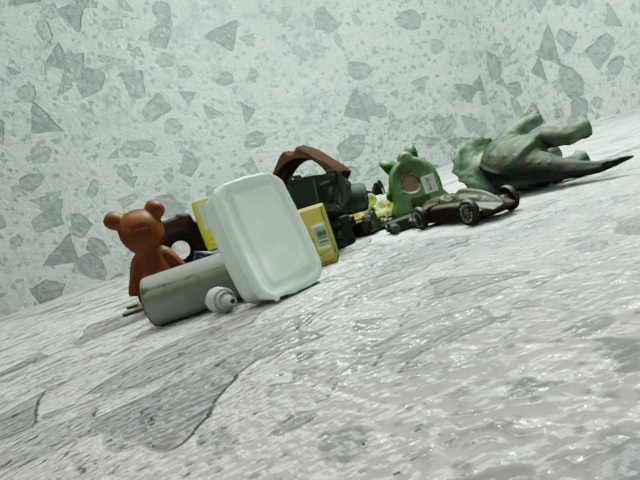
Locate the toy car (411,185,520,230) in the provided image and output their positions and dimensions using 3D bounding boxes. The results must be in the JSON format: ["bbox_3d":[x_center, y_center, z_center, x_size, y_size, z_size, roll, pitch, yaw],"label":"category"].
[{"bbox_3d":[0.219,-0.053,0.831,0.089,0.053,0.202,-17,3,-18],"label":"toy car"}]

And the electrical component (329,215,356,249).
[{"bbox_3d":[-0.002,-0.003,1.027,0.115,0.058,0.134,-11,9,42],"label":"electrical component"}]

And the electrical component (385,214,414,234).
[{"bbox_3d":[0.148,-0.029,0.969,0.063,0.021,0.094,-19,6,2],"label":"electrical component"}]

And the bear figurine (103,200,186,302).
[{"bbox_3d":[-0.313,0.030,0.993,0.120,0.195,0.132,-23,5,-12],"label":"bear figurine"}]

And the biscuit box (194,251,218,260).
[{"bbox_3d":[-0.209,0.052,1.050,0.063,0.059,0.203,1,-1,-19],"label":"biscuit box"}]

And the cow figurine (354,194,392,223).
[{"bbox_3d":[0.108,-0.063,1.202,0.167,0.068,0.098,-17,-2,-27],"label":"cow figurine"}]

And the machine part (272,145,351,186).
[{"bbox_3d":[-0.026,-0.120,1.348,0.202,0.200,0.087,34,22,22],"label":"machine part"}]

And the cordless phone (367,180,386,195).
[{"bbox_3d":[0.100,-0.077,1.421,0.184,0.088,0.146,-29,4,13],"label":"cordless phone"}]

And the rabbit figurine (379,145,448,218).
[{"bbox_3d":[0.184,-0.109,1.121,0.121,0.159,0.170,-27,-11,5],"label":"rabbit figurine"}]

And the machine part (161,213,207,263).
[{"bbox_3d":[-0.327,0.024,1.259,0.179,0.179,0.056,-20,8,-16],"label":"machine part"}]

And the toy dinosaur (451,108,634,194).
[{"bbox_3d":[0.351,-0.137,0.945,0.192,0.131,0.405,-30,8,7],"label":"toy dinosaur"}]

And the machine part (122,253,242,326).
[{"bbox_3d":[-0.169,0.065,0.786,0.243,0.079,0.079,-19,5,-1],"label":"machine part"}]

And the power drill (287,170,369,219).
[{"bbox_3d":[-0.019,-0.069,1.021,0.232,0.086,0.207,-8,-9,0],"label":"power drill"}]

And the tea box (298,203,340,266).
[{"bbox_3d":[-0.062,0.011,0.877,0.170,0.098,0.068,-16,6,8],"label":"tea box"}]

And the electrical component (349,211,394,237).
[{"bbox_3d":[0.092,-0.034,1.080,0.078,0.045,0.102,-22,6,-22],"label":"electrical component"}]
